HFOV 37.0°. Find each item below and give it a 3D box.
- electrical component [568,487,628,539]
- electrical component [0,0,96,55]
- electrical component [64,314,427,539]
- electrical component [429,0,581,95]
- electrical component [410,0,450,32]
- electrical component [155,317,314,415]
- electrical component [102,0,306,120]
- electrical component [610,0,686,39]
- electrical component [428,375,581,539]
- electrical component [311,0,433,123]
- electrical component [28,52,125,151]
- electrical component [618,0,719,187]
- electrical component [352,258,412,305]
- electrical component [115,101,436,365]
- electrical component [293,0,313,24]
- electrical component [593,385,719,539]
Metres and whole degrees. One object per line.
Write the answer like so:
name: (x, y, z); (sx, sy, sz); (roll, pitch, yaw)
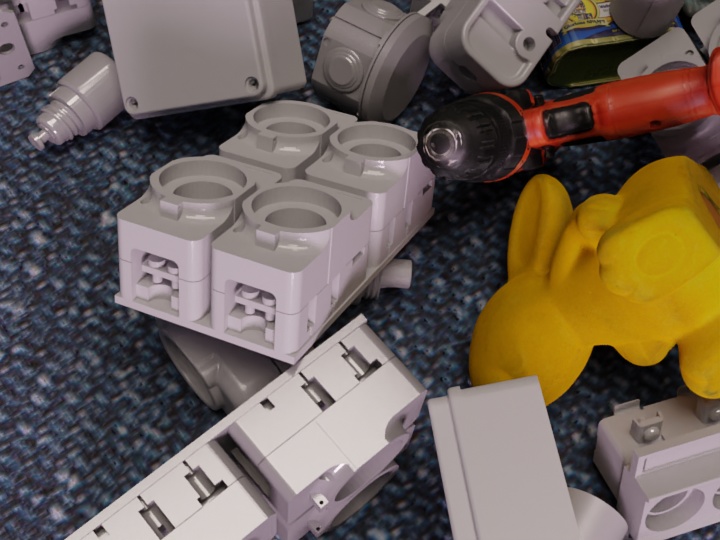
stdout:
electrical component: (0.107, 0.163, 0.579); (0.043, 0.043, 0.081); (31, 65, 11)
electrical component: (-0.284, -0.190, 0.718); (0.186, 0.060, 0.105); (-18, 66, -13)
electrical component: (-0.053, 0.119, 0.554); (0.186, 0.105, 0.060); (-37, 71, -20)
electrical component: (0.091, -0.161, 0.687); (0.054, 0.059, 0.095); (39, 78, -19)
electrical component: (0.073, -0.176, 0.748); (0.064, 0.042, 0.081); (43, 68, 12)
electrical component: (-0.075, 0.041, 0.621); (0.059, 0.053, 0.095); (-36, 71, -19)
electrical component: (-0.099, -0.156, 0.668); (0.109, 0.056, 0.108); (-4, 103, 27)
electrical component: (0.191, -0.187, 0.679); (0.043, 0.081, 0.043); (2, 69, -4)
electrical component: (0.073, 0.119, 0.541); (0.057, 0.078, 0.113); (-11, 53, 3)
electrical component: (0.009, -0.136, 0.702); (0.051, 0.080, 0.080); (29, 65, 16)
electrical component: (-0.181, -0.106, 0.694); (0.040, 0.040, 0.078); (37, 67, 14)
electrical component: (0.251, -0.077, 0.671); (0.105, 0.060, 0.186); (-33, 64, 23)
electrical component: (0.000, 0.000, 0.653); (0.062, 0.043, 0.043); (5, 63, -3)
electrical component: (-0.038, -0.035, 0.599); (0.105, 0.060, 0.186); (17, 33, 19)
electrical component: (-0.074, -0.203, 0.739); (0.096, 0.061, 0.061); (-23, 67, -15)
electrical component: (0.199, 0.101, 0.604); (0.121, 0.078, 0.063); (-14, 43, -11)
